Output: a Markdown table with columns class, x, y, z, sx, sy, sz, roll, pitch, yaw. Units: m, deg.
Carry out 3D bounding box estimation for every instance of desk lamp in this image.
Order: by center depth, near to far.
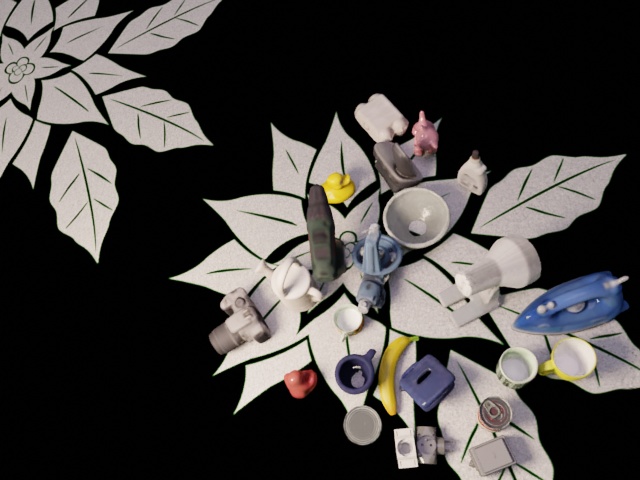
| class | x | y | z | sx | sy | sz | roll | pitch | yaw |
| --- | --- | --- | --- | --- | --- | --- | --- | --- | --- |
| desk lamp | 0.380 | 0.094 | 1.300 | 0.203 | 0.214 | 0.117 | -29 | 66 | -2 |

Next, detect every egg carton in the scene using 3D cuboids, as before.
| class | x | y | z | sx | sy | sz | roll | pitch | yaw |
| --- | --- | --- | --- | --- | --- | --- | --- | --- | --- |
| egg carton | 0.169 | -0.336 | 1.595 | 0.107 | 0.069 | 0.150 | -36 | 66 | -5 |

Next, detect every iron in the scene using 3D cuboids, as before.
| class | x | y | z | sx | sy | sz | roll | pitch | yaw |
| --- | --- | --- | --- | --- | --- | --- | --- | --- | --- |
| iron | 0.562 | 0.142 | 1.286 | 0.258 | 0.142 | 0.118 | -20 | 66 | 2 |

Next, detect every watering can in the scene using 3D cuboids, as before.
| class | x | y | z | sx | sy | sz | roll | pitch | yaw |
| --- | --- | --- | --- | --- | --- | --- | --- | --- | --- |
| watering can | -0.075 | 0.101 | 1.391 | 0.172 | 0.194 | 0.101 | 1 | 68 | 11 |

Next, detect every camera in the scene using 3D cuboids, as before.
| class | x | y | z | sx | sy | sz | roll | pitch | yaw |
| --- | --- | --- | --- | --- | --- | --- | --- | --- | --- |
| camera | -0.214 | 0.209 | 1.423 | 0.137 | 0.101 | 0.143 | -33 | 66 | -4 |

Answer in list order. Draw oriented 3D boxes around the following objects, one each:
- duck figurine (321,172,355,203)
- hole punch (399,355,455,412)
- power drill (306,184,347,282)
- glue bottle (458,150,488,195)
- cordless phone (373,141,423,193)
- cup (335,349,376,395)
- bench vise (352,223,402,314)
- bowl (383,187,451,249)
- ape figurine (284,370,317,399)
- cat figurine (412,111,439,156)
| class | x | y | z | sx | sy | sz | roll | pitch | yaw |
| --- | --- | --- | --- | --- | --- | --- | --- | --- | --- |
| duck figurine | 0.039 | -0.148 | 1.532 | 0.104 | 0.086 | 0.077 | -15 | 66 | 4 |
| hole punch | 0.240 | 0.322 | 1.299 | 0.109 | 0.091 | 0.101 | -42 | 67 | -8 |
| power drill | 0.013 | 0.005 | 1.406 | 0.075 | 0.209 | 0.229 | -8 | 67 | 7 |
| glue bottle | 0.385 | -0.177 | 1.432 | 0.078 | 0.173 | 0.037 | 36 | 78 | 22 |
| cordless phone | 0.196 | -0.219 | 1.478 | 0.094 | 0.185 | 0.147 | -34 | 66 | -4 |
| cup | 0.093 | 0.307 | 1.330 | 0.091 | 0.095 | 0.118 | 35 | 78 | 21 |
| bench vise | 0.136 | 0.063 | 1.354 | 0.121 | 0.220 | 0.207 | -6 | 67 | 8 |
| bowl | 0.246 | -0.046 | 1.458 | 0.167 | 0.075 | 0.167 | -4 | 67 | 9 |
| ape figurine | -0.051 | 0.331 | 1.348 | 0.077 | 0.092 | 0.076 | 16 | 72 | 17 |
| cat figurine | 0.280 | -0.283 | 1.526 | 0.067 | 0.118 | 0.128 | -7 | 67 | 8 |
